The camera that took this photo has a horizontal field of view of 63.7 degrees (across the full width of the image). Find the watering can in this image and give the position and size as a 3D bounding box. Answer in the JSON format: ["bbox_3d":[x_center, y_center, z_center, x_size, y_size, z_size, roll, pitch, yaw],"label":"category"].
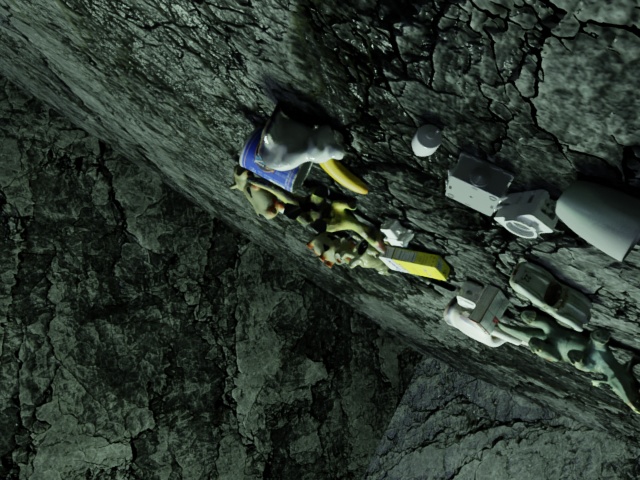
[{"bbox_3d":[0.516,0.262,1.564,0.345,0.104,0.226,22,-177,-45],"label":"watering can"}]

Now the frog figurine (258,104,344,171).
[{"bbox_3d":[-0.034,-0.182,1.008,0.159,0.121,0.140,22,-158,-4],"label":"frog figurine"}]

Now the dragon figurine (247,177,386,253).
[{"bbox_3d":[0.004,-0.073,1.446,0.413,0.122,0.240,28,177,21],"label":"dragon figurine"}]
